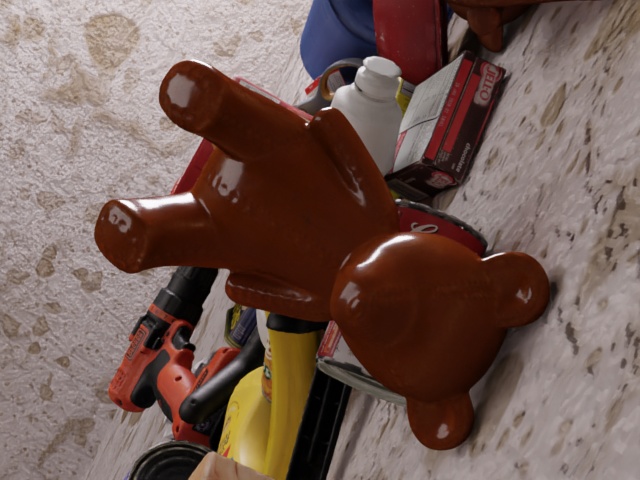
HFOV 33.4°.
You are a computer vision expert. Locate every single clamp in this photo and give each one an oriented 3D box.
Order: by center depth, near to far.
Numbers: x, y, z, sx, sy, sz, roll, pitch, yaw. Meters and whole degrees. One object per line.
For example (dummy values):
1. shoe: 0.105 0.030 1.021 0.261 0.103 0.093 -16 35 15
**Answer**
1. clamp: 0.017 0.043 0.693 0.164 0.036 0.209 83 -154 -46
2. clamp: -0.057 0.108 0.920 0.171 0.039 0.120 -56 -16 -7

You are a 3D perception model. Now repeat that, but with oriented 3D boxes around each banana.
1. banana: -0.020 0.103 0.730 0.069 0.037 0.198 -54 -32 -69

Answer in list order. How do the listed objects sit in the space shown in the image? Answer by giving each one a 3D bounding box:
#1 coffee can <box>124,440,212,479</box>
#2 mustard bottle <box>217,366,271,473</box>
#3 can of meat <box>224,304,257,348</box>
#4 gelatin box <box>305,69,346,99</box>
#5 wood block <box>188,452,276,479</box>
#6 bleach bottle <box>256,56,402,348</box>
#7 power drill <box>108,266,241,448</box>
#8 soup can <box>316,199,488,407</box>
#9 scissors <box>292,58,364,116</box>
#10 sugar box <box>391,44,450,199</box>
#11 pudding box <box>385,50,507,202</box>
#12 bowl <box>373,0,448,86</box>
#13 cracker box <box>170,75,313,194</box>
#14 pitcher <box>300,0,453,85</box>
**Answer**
1. coffee can: -0.141 0.252 0.940 0.140 0.102 0.102 -53 14 47
2. mustard bottle: -0.061 0.193 0.802 0.096 0.058 0.191 -56 13 45
3. can of meat: -0.053 0.066 1.093 0.084 0.057 0.102 -59 11 15
4. gelatin box: 0.020 -0.133 1.139 0.030 0.089 0.073 -26 3 -10
5. wood block: -0.063 0.238 0.602 0.090 0.090 0.206 -57 12 38
6. bleach bottle: 0.010 -0.028 0.815 0.102 0.068 0.251 -95 18 -52
7. power drill: -0.125 0.111 1.046 0.188 0.057 0.184 29 92 57
8. soup can: 0.046 0.037 0.608 0.102 0.068 0.069 -67 10 -13
9. scissors: 0.003 -0.123 1.097 0.016 0.096 0.202 -49 11 -36
10. sugar box: 0.065 -0.103 0.932 0.093 0.048 0.176 -56 14 40
11. pudding box: 0.087 -0.080 0.783 0.090 0.039 0.114 -66 12 -10
12. bowl: 0.074 -0.193 0.863 0.162 0.055 0.162 -1 -90 -81
13. cracker box: -0.062 -0.056 1.134 0.214 0.164 0.072 -50 15 54
14. pitcher: 0.050 -0.224 1.132 0.149 0.145 0.243 -54 4 -11
